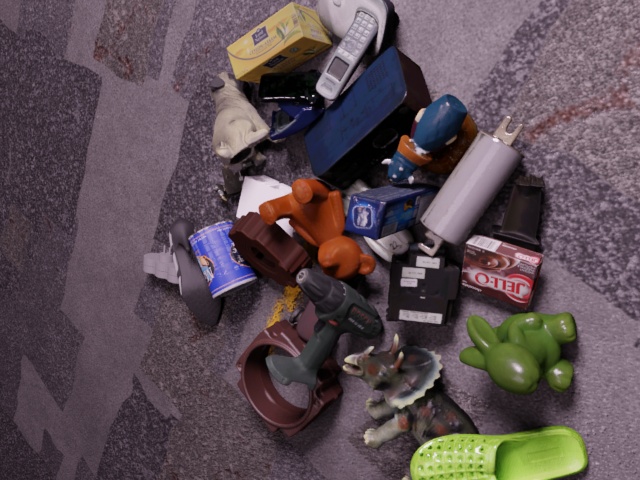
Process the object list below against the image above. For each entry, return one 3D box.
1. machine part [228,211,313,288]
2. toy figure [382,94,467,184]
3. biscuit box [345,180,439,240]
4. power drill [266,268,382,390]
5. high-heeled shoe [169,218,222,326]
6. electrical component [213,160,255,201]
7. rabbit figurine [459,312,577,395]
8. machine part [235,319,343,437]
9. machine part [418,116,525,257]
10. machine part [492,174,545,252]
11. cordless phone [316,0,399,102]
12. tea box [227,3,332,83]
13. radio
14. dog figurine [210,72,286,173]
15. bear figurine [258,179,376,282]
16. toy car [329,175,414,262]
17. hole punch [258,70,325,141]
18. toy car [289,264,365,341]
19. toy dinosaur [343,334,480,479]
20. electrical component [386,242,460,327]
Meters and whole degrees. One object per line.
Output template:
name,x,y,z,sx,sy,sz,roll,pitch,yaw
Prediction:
machine part,-0.100,0.021,1.045,0.179,0.056,0.179,34,159,15
toy figure,0.159,-0.149,0.819,0.064,0.058,0.154,55,128,20
biscuit box,0.118,-0.052,0.853,0.063,0.202,0.059,19,112,31
power drill,-0.008,0.160,0.954,0.207,0.232,0.086,-57,42,7
high-heeled shoe,-0.293,0.072,1.249,0.145,0.086,0.248,-133,30,-59
electrical component,-0.179,-0.124,1.137,0.102,0.045,0.078,-5,97,35
rabbit figurine,0.292,0.163,0.797,0.159,0.170,0.121,17,108,30
machine part,-0.069,0.285,1.115,0.201,0.087,0.201,49,123,16
machine part,0.233,-0.078,0.831,0.079,0.079,0.243,38,106,23
machine part,0.308,-0.034,0.825,0.084,0.039,0.138,25,124,33
cordless phone,0.032,-0.336,0.905,0.147,0.088,0.184,39,104,22
tea box,-0.076,-0.356,0.993,0.170,0.098,0.068,-18,88,37
radio,0.076,-0.196,0.902,0.229,0.073,0.131,-40,45,33
dog figurine,-0.181,-0.240,1.046,0.121,0.172,0.190,-39,84,21
bear figurine,0.001,-0.004,0.940,0.120,0.132,0.195,-26,86,33
toy car,0.086,-0.050,0.965,0.202,0.056,0.073,49,122,16
hole punch,-0.048,-0.246,0.977,0.116,0.142,0.092,-4,127,3
toy car,0.015,0.111,1.042,0.089,0.053,0.202,34,108,20
toy dinosaur,0.201,0.336,0.929,0.405,0.131,0.192,47,116,8
electrical component,0.173,0.073,0.904,0.115,0.058,0.134,7,105,3
